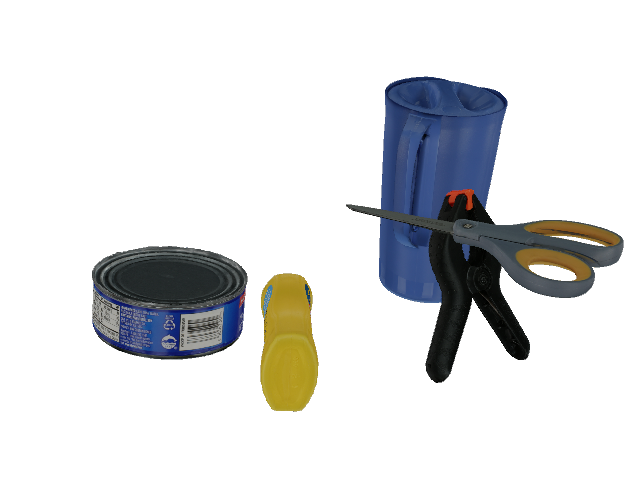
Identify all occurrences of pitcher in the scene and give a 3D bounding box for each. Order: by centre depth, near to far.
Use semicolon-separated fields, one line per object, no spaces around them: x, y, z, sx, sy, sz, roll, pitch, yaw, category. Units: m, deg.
0.124;-0.052;1.201;0.149;0.243;0.145;-6;28;-19;pitcher

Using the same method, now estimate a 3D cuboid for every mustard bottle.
-0.035;0.090;1.139;0.058;0.096;0.191;0;27;-3;mustard bottle

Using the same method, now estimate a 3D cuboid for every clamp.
0.128;0.043;0.956;0.120;0.171;0.039;-20;7;-41;clamp

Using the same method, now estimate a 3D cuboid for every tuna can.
-0.084;0.034;0.596;0.086;0.034;0.086;4;20;-2;tuna can

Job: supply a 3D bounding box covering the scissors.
0.109;0.004;0.749;0.202;0.016;0.096;5;30;12;scissors
